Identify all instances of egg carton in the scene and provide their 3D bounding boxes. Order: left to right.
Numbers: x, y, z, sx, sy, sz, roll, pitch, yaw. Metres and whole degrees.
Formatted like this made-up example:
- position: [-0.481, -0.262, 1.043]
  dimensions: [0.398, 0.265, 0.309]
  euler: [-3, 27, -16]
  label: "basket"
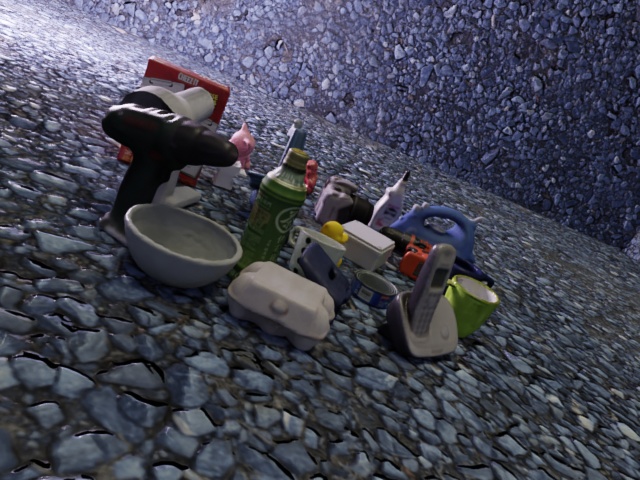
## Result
- position: [-0.053, 0.089, 0.800]
  dimensions: [0.150, 0.069, 0.107]
  euler: [26, 18, 2]
  label: "egg carton"

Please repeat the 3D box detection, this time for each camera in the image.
- position: [0.065, -0.086, 1.384]
  dimensions: [0.137, 0.101, 0.143]
  euler: [22, 18, -9]
  label: "camera"

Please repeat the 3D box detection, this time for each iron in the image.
- position: [0.289, -0.029, 1.452]
  dimensions: [0.259, 0.141, 0.118]
  euler: [17, 20, -22]
  label: "iron"

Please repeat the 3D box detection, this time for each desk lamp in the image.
- position: [-0.264, -0.164, 0.991]
  dimensions: [0.118, 0.213, 0.203]
  euler: [27, 18, 7]
  label: "desk lamp"

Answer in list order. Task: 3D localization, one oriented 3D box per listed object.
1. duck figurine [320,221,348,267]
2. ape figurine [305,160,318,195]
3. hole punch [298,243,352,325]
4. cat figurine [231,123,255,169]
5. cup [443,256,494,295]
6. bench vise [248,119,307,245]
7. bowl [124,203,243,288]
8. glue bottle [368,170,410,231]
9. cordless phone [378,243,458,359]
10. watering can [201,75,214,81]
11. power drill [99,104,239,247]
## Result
- position: [0.010, 0.004, 1.089]
  dimensions: [0.105, 0.086, 0.077]
  euler: [9, 24, -41]
  label: "duck figurine"
- position: [-0.036, -0.165, 1.485]
  dimensions: [0.076, 0.092, 0.077]
  euler: [8, 25, -42]
  label: "ape figurine"
- position: [0.004, 0.066, 0.904]
  dimensions: [0.101, 0.091, 0.109]
  euler: [26, 18, 4]
  label: "hole punch"
- position: [-0.194, -0.234, 1.428]
  dimensions: [0.067, 0.118, 0.128]
  euler: [23, 18, -5]
  label: "cat figurine"
- position: [0.291, 0.095, 1.188]
  dimensions: [0.118, 0.095, 0.091]
  euler: [23, 18, -5]
  label: "cup"
- position: [-0.059, -0.112, 1.105]
  dimensions: [0.122, 0.219, 0.206]
  euler: [9, 24, -40]
  label: "bench vise"
- position: [-0.197, 0.019, 0.799]
  dimensions: [0.167, 0.075, 0.167]
  euler: [23, 18, -8]
  label: "bowl"
- position: [0.188, -0.101, 1.468]
  dimensions: [0.078, 0.173, 0.037]
  euler: [16, 20, -26]
  label: "glue bottle"
- position: [0.188, 0.094, 0.912]
  dimensions: [0.148, 0.185, 0.093]
  euler: [5, 27, -47]
  label: "cordless phone"
- position: [-0.285, -0.276, 1.303]
  dimensions: [0.101, 0.194, 0.172]
  euler: [13, 22, -32]
  label: "watering can"
- position: [-0.237, -0.091, 0.834]
  dimensions: [0.229, 0.208, 0.076]
  euler: [32, 19, 20]
  label: "power drill"
